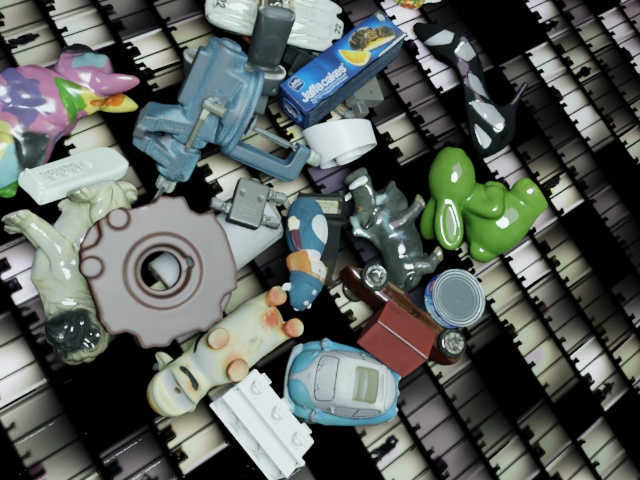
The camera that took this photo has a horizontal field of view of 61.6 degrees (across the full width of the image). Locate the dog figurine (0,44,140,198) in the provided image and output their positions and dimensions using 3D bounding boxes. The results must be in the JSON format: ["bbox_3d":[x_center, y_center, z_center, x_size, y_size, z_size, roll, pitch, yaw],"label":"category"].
[{"bbox_3d":[-0.339,-0.157,0.686,0.219,0.108,0.191,-12,78,-21],"label":"dog figurine"}]

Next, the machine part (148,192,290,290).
[{"bbox_3d":[-0.134,0.012,0.708,0.243,0.079,0.079,-39,88,-20],"label":"machine part"}]

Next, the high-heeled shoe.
[{"bbox_3d":[0.228,-0.251,0.905,0.249,0.086,0.145,37,99,15],"label":"high-heeled shoe"}]

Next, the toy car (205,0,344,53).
[{"bbox_3d":[-0.062,-0.319,0.765,0.202,0.056,0.073,6,102,-17],"label":"toy car"}]

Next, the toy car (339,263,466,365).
[{"bbox_3d":[0.114,0.099,0.748,0.202,0.089,0.053,41,68,0],"label":"toy car"}]

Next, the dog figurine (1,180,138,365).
[{"bbox_3d":[-0.275,0.036,0.663,0.172,0.121,0.190,-28,98,-17],"label":"dog figurine"}]

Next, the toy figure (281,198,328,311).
[{"bbox_3d":[-0.019,0.017,0.693,0.064,0.058,0.154,16,52,-25],"label":"toy figure"}]

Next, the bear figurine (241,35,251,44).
[{"bbox_3d":[-0.127,-0.400,0.801,0.196,0.132,0.120,45,51,7],"label":"bear figurine"}]

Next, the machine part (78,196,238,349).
[{"bbox_3d":[-0.181,0.035,0.613,0.179,0.056,0.179,1,88,-26],"label":"machine part"}]

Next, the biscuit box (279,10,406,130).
[{"bbox_3d":[0.032,-0.248,0.787,0.203,0.063,0.059,-42,83,-15],"label":"biscuit box"}]

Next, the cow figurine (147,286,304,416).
[{"bbox_3d":[-0.127,0.140,0.662,0.195,0.127,0.085,-35,93,-37],"label":"cow figurine"}]

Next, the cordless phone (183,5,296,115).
[{"bbox_3d":[-0.112,-0.257,0.732,0.147,0.184,0.088,7,73,-14],"label":"cordless phone"}]

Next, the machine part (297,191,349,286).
[{"bbox_3d":[-0.002,-0.002,0.762,0.084,0.039,0.139,0,77,4],"label":"machine part"}]

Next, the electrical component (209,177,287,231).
[{"bbox_3d":[-0.091,-0.048,0.682,0.094,0.021,0.063,17,74,-17],"label":"electrical component"}]

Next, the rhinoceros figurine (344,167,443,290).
[{"bbox_3d":[0.100,-0.019,0.790,0.112,0.073,0.190,-24,83,-11],"label":"rhinoceros figurine"}]

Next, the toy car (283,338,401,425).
[{"bbox_3d":[0.037,0.189,0.694,0.162,0.103,0.109,14,73,-10],"label":"toy car"}]

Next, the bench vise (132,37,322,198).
[{"bbox_3d":[-0.114,-0.133,0.715,0.240,0.129,0.223,22,103,-24],"label":"bench vise"}]

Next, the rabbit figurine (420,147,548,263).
[{"bbox_3d":[0.219,-0.057,0.809,0.170,0.121,0.159,40,90,-17],"label":"rabbit figurine"}]

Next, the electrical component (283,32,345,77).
[{"bbox_3d":[-0.016,-0.287,0.841,0.075,0.048,0.119,23,71,-8],"label":"electrical component"}]

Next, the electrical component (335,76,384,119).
[{"bbox_3d":[0.054,-0.236,0.851,0.078,0.045,0.102,-17,81,-40],"label":"electrical component"}]
